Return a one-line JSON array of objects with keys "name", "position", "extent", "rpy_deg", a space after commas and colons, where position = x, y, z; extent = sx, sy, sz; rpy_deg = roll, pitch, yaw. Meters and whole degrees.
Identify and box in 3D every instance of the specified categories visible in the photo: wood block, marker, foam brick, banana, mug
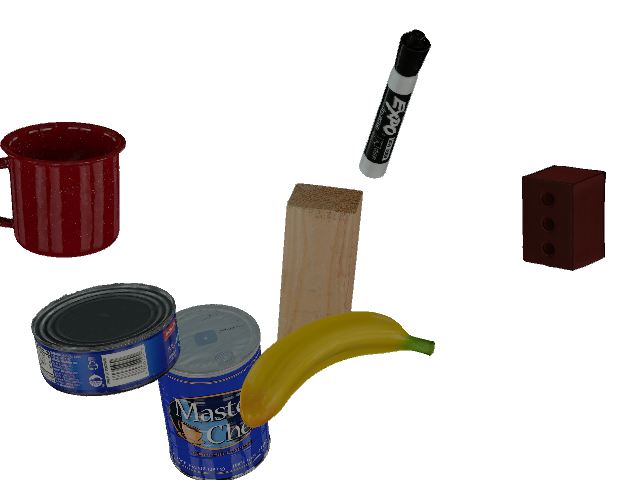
[{"name": "wood block", "position": [-0.002, 0.040, 1.391], "extent": [0.090, 0.206, 0.090], "rpy_deg": [7, 23, 5]}, {"name": "marker", "position": [0.047, -0.086, 0.685], "extent": [0.020, 0.020, 0.121], "rpy_deg": [0, -38, -14]}, {"name": "foam brick", "position": [0.207, -0.020, 0.906], "extent": [0.053, 0.078, 0.051], "rpy_deg": [12, 24, 44]}, {"name": "banana", "position": [0.001, 0.090, 0.820], "extent": [0.197, 0.037, 0.070], "rpy_deg": [-18, 27, -40]}, {"name": "mug", "position": [-0.209, -0.038, 0.822], "extent": [0.117, 0.081, 0.093], "rpy_deg": [-5, 26, -19]}]

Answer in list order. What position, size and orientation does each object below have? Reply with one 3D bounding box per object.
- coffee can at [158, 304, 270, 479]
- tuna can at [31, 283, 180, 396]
[{"name": "coffee can", "position": [-0.104, 0.147, 1.034], "extent": [0.103, 0.140, 0.103], "rpy_deg": [-2, 34, 1]}, {"name": "tuna can", "position": [-0.128, 0.059, 0.642], "extent": [0.086, 0.034, 0.086], "rpy_deg": [-4, 23, 2]}]
